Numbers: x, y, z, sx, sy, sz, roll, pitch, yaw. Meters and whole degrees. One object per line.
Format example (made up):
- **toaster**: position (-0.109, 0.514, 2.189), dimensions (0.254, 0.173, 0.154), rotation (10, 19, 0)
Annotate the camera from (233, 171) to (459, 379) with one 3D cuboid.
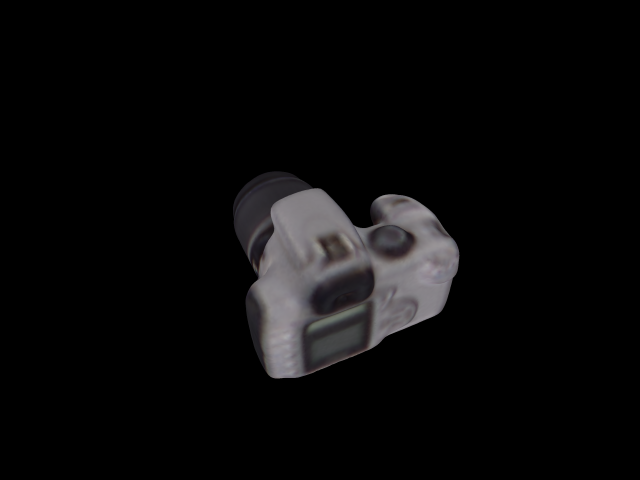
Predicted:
- **camera**: position (0.004, 0.001, 0.400), dimensions (0.143, 0.101, 0.136), rotation (-20, 50, -17)
